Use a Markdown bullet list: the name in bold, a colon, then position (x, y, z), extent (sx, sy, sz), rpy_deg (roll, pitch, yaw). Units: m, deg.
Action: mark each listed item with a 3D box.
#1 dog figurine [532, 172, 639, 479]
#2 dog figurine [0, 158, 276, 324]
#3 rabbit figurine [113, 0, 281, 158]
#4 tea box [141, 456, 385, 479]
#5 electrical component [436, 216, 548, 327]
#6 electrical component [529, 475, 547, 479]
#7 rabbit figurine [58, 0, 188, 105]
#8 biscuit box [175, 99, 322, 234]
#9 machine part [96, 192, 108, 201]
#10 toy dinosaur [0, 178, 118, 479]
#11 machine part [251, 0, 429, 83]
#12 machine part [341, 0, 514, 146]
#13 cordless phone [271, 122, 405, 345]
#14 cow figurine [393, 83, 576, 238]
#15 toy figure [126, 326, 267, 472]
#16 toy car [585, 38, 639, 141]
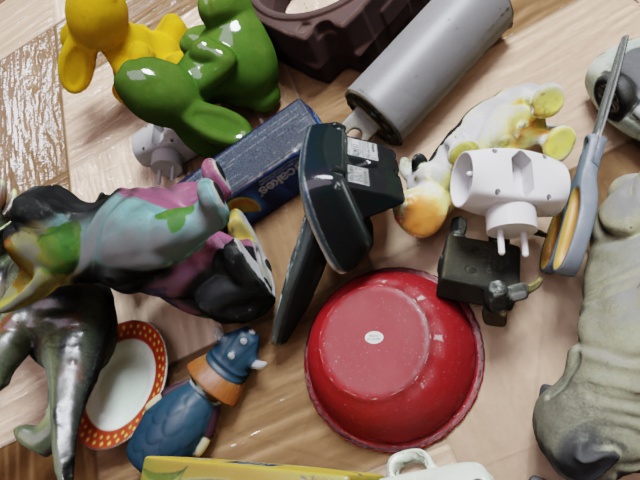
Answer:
- **dog figurine**: position (0.207, 0.055, 0.380), extent (0.190, 0.121, 0.172), rpy_deg (-45, 22, 19)
- **dog figurine**: position (-0.169, 0.022, 0.489), extent (0.219, 0.191, 0.109), rpy_deg (-21, 29, 3)
- **rabbit figurine**: position (-0.138, -0.168, 0.597), extent (0.170, 0.159, 0.121), rpy_deg (-33, 15, -31)
- **tea box**: position (-0.044, 0.206, 0.410), extent (0.170, 0.098, 0.068), rpy_deg (-3, 66, 20)
- **electrical component**: position (0.137, 0.018, 0.433), extent (0.078, 0.045, 0.102), rpy_deg (17, 48, 13)
- **electrical component**: position (0.181, 0.199, 0.359), extent (0.094, 0.021, 0.063), rpy_deg (18, 75, 29)
- **rabbit figurine**: position (-0.251, -0.248, 0.668), extent (0.162, 0.173, 0.122), rpy_deg (-13, 66, 13)
- **biscuit box**: position (-0.077, -0.061, 0.570), extent (0.203, 0.059, 0.063), rpy_deg (-33, 57, 7)
- **machine part**: position (-0.217, -0.012, 0.607), extent (0.139, 0.084, 0.039), rpy_deg (34, 115, 41)
- **toy dinosaur**: position (-0.284, 0.075, 0.552), extent (0.405, 0.131, 0.192), rpy_deg (30, 75, 30)
- **machine part**: position (0.014, -0.301, 0.628), extent (0.202, 0.087, 0.201), rpy_deg (38, 86, 34)
- **machine part**: position (0.108, -0.179, 0.535), extent (0.243, 0.079, 0.079), rpy_deg (-46, 58, -4)
- **cordless phone**: position (-0.001, -0.002, 0.496), extent (0.089, 0.184, 0.147), rpy_deg (19, 29, -8)
- **cow figurine**: position (0.129, -0.073, 0.477), extent (0.167, 0.068, 0.098), rpy_deg (-34, 24, 4)
- **toy figure**: position (-0.110, 0.143, 0.491), extent (0.154, 0.064, 0.058), rpy_deg (-49, 19, -9)
- **toy car**: position (0.296, -0.087, 0.424), extent (0.073, 0.056, 0.202), rpy_deg (-28, 59, 2)
